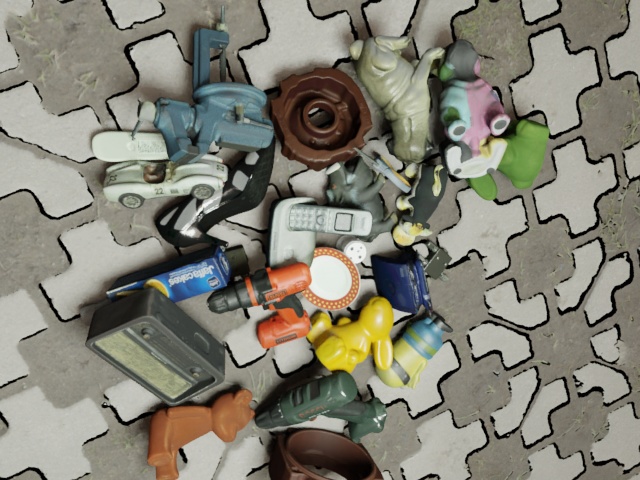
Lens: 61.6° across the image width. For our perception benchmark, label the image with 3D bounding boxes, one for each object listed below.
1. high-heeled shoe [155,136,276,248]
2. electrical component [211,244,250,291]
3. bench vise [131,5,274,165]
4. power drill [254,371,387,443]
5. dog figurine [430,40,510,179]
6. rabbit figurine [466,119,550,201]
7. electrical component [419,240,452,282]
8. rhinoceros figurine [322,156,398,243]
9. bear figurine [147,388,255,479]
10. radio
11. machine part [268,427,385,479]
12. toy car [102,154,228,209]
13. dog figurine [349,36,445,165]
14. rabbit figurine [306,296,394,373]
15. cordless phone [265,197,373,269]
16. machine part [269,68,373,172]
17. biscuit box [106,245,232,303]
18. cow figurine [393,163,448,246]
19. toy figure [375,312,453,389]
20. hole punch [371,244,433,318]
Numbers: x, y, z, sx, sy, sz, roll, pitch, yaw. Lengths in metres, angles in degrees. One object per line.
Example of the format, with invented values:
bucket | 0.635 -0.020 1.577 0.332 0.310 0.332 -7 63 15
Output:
high-heeled shoe | -0.182 -0.092 0.947 0.145 0.086 0.248 20 74 16
electrical component | -0.168 0.049 0.981 0.078 0.045 0.102 -9 107 -12
bench vise | -0.180 -0.239 0.861 0.224 0.129 0.240 2 82 -21
power drill | 0.013 0.338 1.066 0.207 0.086 0.232 32 126 -28
dog figurine | 0.255 -0.242 0.963 0.109 0.219 0.191 -9 145 4
rabbit figurine | 0.333 -0.164 1.049 0.170 0.121 0.159 7 110 1
electrical component | 0.240 0.045 1.108 0.094 0.021 0.063 38 91 -21
rhinoceros figurine | 0.068 -0.086 1.003 0.112 0.073 0.190 -28 111 1
bear figurine | -0.216 0.361 1.011 0.196 0.132 0.120 -4 135 -11
radio | -0.270 0.187 0.925 0.131 0.073 0.229 -26 131 13
machine part | 0.010 0.456 1.055 0.201 0.202 0.087 12 97 -18
toy car | -0.253 -0.101 0.884 0.202 0.073 0.056 -8 139 -2
dog figurine | 0.120 -0.235 0.922 0.172 0.121 0.190 9 89 -4
rabbit figurine | 0.081 0.190 1.049 0.173 0.122 0.162 -43 115 -3
cordless phone | -0.002 -0.002 0.967 0.184 0.089 0.146 5 103 0
machine part | 0.000 -0.207 0.924 0.179 0.056 0.179 2 78 -11
biscuit box | -0.257 0.072 0.926 0.203 0.063 0.059 -19 109 7
cow figurine | 0.194 -0.065 1.024 0.068 0.098 0.167 13 95 -18
toy figure | 0.189 0.226 1.111 0.089 0.082 0.180 37 97 -9
hole punch | 0.159 0.079 1.049 0.092 0.116 0.142 -13 107 -4
